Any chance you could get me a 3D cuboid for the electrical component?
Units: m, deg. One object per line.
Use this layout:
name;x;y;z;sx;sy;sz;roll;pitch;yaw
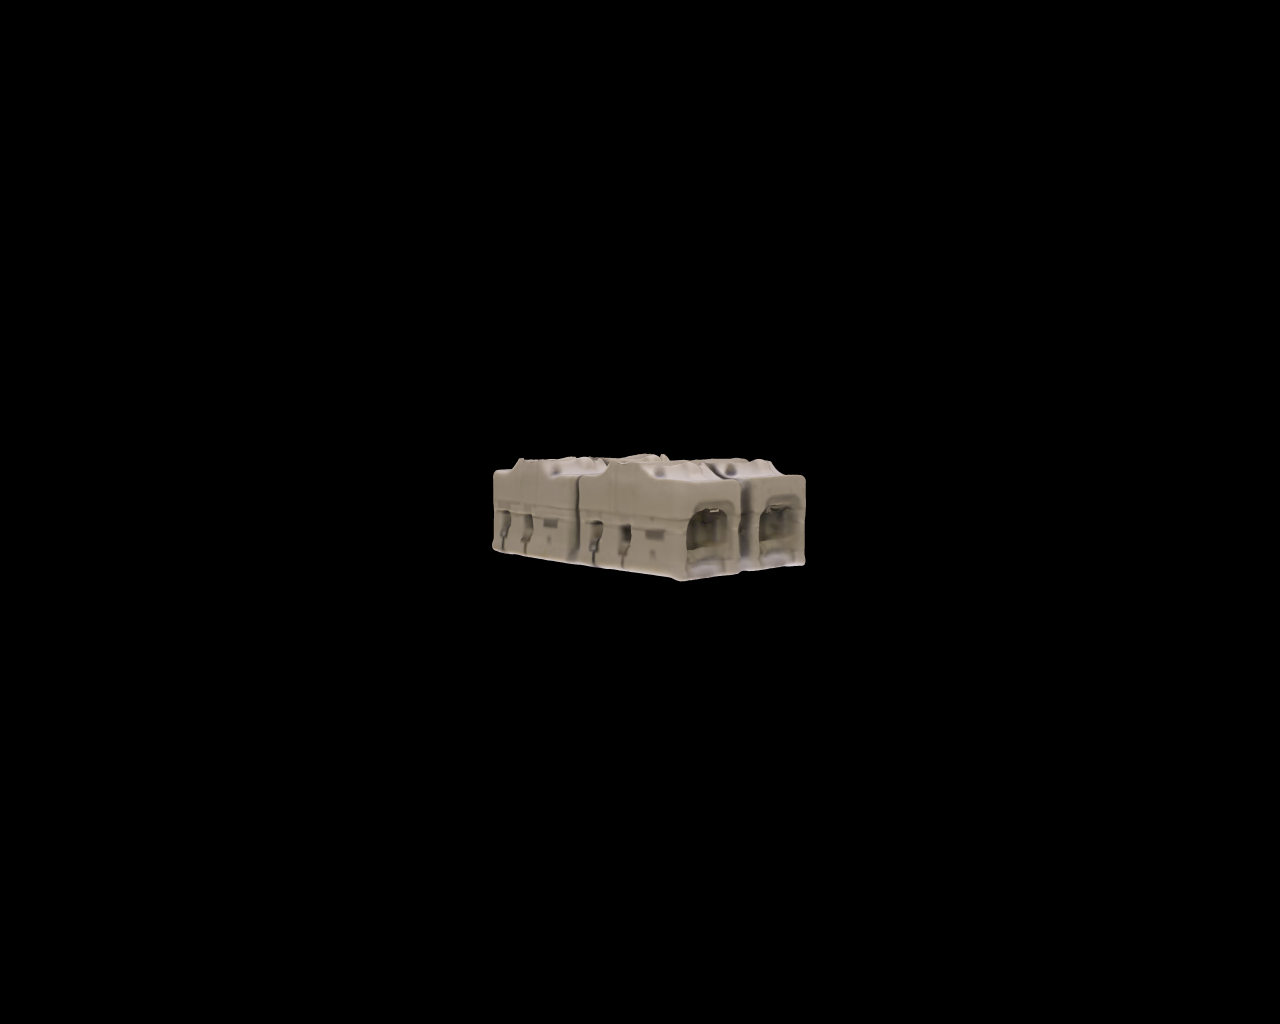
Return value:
electrical component;0.001;-0.003;0.650;0.105;0.060;0.186;-4;6;-39
